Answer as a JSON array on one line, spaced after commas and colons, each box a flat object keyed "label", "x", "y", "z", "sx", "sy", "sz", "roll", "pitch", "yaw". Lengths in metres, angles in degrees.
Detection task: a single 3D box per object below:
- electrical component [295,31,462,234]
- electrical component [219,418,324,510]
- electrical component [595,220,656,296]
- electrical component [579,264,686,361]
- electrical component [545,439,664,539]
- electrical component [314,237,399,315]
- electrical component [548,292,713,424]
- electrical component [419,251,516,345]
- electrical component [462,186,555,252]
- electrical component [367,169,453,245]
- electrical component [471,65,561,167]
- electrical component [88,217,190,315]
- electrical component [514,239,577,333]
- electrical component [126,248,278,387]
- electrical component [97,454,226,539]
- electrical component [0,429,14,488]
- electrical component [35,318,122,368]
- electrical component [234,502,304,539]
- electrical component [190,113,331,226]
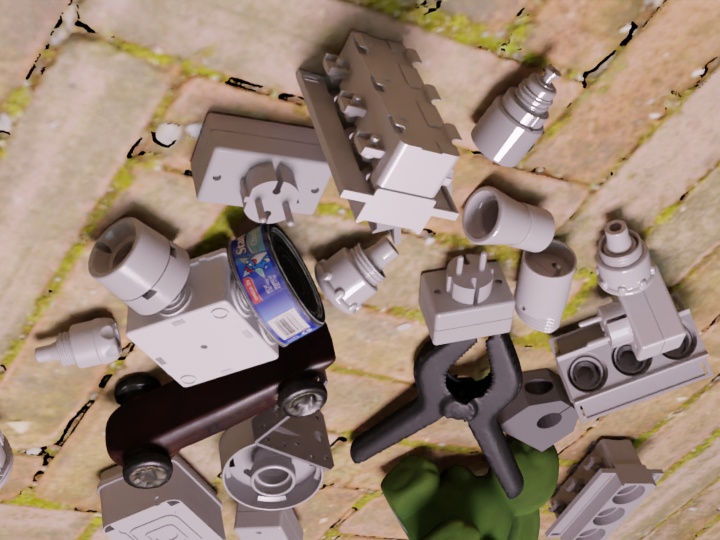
[{"label": "electrical component", "x": 0.015, "y": -0.088, "z": 0.659, "sx": 0.079, "sy": 0.121, "sz": 0.063, "roll": 10, "pitch": 130, "yaw": -28}, {"label": "electrical component", "x": -0.078, "y": 0.168, "z": 0.969, "sx": 0.099, "sy": 0.064, "sz": 0.099, "roll": -3, "pitch": 127, "yaw": -4}, {"label": "electrical component", "x": 0.212, "y": -0.013, "z": 0.871, "sx": 0.048, "sy": 0.048, "sz": 0.062, "roll": -22, "pitch": 132, "yaw": 4}, {"label": "electrical component", "x": 0.225, "y": 0.043, "z": 0.911, "sx": 0.077, "sy": 0.065, "sz": 0.047, "roll": -20, "pitch": 160, "yaw": 3}, {"label": "electrical component", "x": 0.254, "y": 0.237, "z": 1.144, "sx": 0.079, "sy": 0.063, "sz": 0.121, "roll": 5, "pitch": 134, "yaw": -24}, {"label": "electrical component", "x": 0.000, "y": 0.000, "z": 0.811, "sx": 0.062, "sy": 0.048, "sz": 0.048, "roll": -37, "pitch": 136, "yaw": 9}, {"label": "electrical component", "x": 0.240, "y": 0.080, "z": 0.961, "sx": 0.121, "sy": 0.078, "sz": 0.063, "roll": -21, "pitch": 168, "yaw": 3}, {"label": "electrical component", "x": 0.086, "y": 0.014, "z": 0.852, "sx": 0.066, "sy": 0.047, "sz": 0.076, "roll": -9, "pitch": 138, "yaw": -10}, {"label": "electrical component", "x": 0.116, "y": -0.035, "z": 0.815, "sx": 0.065, "sy": 0.044, "sz": 0.044, "roll": 12, "pitch": 131, "yaw": -36}, {"label": "electrical component", "x": 0.032, "y": -0.063, "z": 0.755, "sx": 0.064, "sy": 0.042, "sz": 0.081, "roll": -15, "pitch": 140, "yaw": -9}, {"label": "electrical component", "x": 0.109, "y": -0.106, "z": 0.735, "sx": 0.040, "sy": 0.040, "sz": 0.078, "roll": 14, "pitch": 129, "yaw": -31}, {"label": "electrical component", "x": -0.154, "y": -0.004, "z": 0.745, "sx": 0.055, "sy": 0.055, "sz": 0.047, "roll": -33, "pitch": 133, "yaw": 17}, {"label": "electrical component", "x": 0.149, "y": 0.018, "z": 0.882, "sx": 0.043, "sy": 0.043, "sz": 0.081, "roll": -9, "pitch": 138, "yaw": -10}, {"label": "electrical component", "x": -0.115, "y": 0.039, "z": 0.797, "sx": 0.100, "sy": 0.048, "sz": 0.099, "roll": -18, "pitch": 140, "yaw": 16}, {"label": "electrical component", "x": -0.178, "y": 0.218, "z": 0.975, "sx": 0.078, "sy": 0.057, "sz": 0.113, "roll": -23, "pitch": 139, "yaw": 6}, {"label": "electrical component", "x": -0.313, "y": 0.142, "z": 0.829, "sx": 0.080, "sy": 0.080, "sz": 0.051, "roll": -11, "pitch": 133, "yaw": -8}, {"label": "electrical component", "x": -0.212, "y": 0.057, "z": 0.805, "sx": 0.061, "sy": 0.035, "sz": 0.035, "roll": -13, "pitch": 139, "yaw": -2}, {"label": "electrical component", "x": -0.089, "y": 0.269, "z": 1.042, "sx": 0.047, "sy": 0.075, "sz": 0.083, "roll": -5, "pitch": 140, "yaw": 10}, {"label": "electrical component", "x": -0.061, "y": -0.056, "z": 0.703, "sx": 0.083, "sy": 0.075, "sz": 0.047, "roll": 6, "pitch": 134, "yaw": -24}]
